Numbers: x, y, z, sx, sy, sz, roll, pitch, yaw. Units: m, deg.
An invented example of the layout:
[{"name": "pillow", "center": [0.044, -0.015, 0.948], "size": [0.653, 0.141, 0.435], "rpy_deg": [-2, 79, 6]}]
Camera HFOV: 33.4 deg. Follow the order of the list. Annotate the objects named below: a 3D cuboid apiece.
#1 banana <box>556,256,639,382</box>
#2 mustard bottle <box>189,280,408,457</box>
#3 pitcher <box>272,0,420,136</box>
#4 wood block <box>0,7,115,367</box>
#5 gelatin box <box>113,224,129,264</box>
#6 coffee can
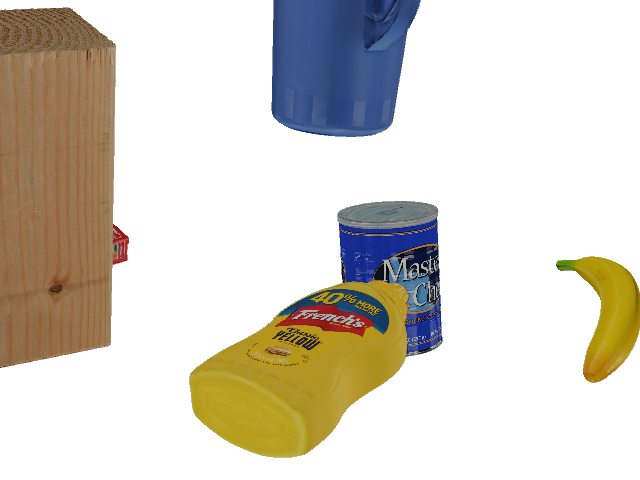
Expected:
[{"name": "banana", "center": [0.274, 0.066, 1.020], "size": [0.070, 0.037, 0.197], "rpy_deg": [-29, 23, 19]}, {"name": "mustard bottle", "center": [0.005, 0.075, 0.738], "size": [0.096, 0.058, 0.191], "rpy_deg": [12, 28, 33]}, {"name": "pitcher", "center": [0.025, -0.213, 0.896], "size": [0.145, 0.243, 0.149], "rpy_deg": [8, 17, 11]}, {"name": "wood block", "center": [-0.187, -0.034, 0.676], "size": [0.090, 0.206, 0.090], "rpy_deg": [-10, 31, -30]}, {"name": "gelatin box", "center": [-0.233, -0.004, 0.994], "size": [0.073, 0.030, 0.089], "rpy_deg": [-17, 40, -36]}, {"name": "coffee can", "center": [0.072, 0.038, 1.099], "size": [0.103, 0.140, 0.103], "rpy_deg": [-4, 13, 1]}]
